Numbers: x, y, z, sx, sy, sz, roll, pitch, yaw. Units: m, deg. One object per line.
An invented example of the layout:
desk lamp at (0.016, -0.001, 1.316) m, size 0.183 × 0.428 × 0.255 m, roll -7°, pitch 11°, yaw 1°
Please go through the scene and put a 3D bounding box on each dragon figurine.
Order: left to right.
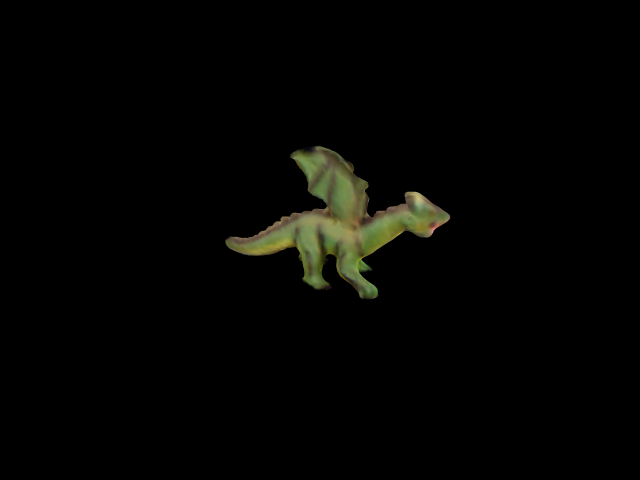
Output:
dragon figurine at (0.003, -0.043, 0.850) m, size 0.411 × 0.238 × 0.124 m, roll 11°, pitch 29°, yaw 20°
